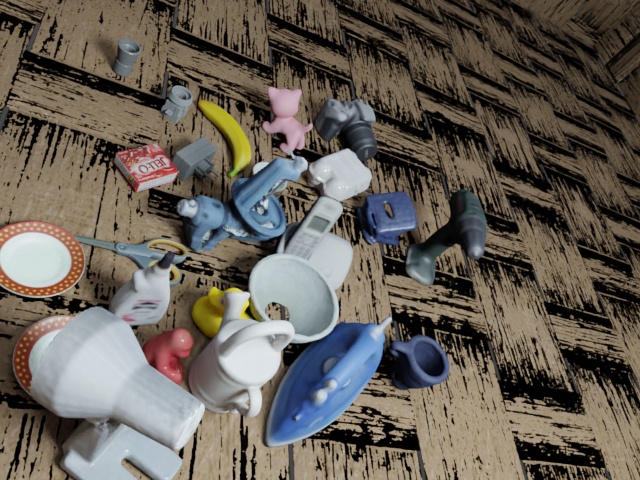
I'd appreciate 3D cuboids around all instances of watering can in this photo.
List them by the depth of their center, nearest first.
[{"bbox_3d":[-0.110,0.155,0.807,0.101,0.193,0.172,-20,70,-44],"label":"watering can"}]

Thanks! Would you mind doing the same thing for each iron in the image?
[{"bbox_3d":[0.022,0.213,0.895,0.118,0.141,0.259,45,42,4],"label":"iron"}]

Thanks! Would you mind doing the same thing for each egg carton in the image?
[{"bbox_3d":[0.044,-0.139,1.256,0.107,0.069,0.151,50,43,9],"label":"egg carton"}]

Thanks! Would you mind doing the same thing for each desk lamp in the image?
[{"bbox_3d":[-0.230,0.201,0.665,0.203,0.213,0.118,40,42,-2],"label":"desk lamp"}]

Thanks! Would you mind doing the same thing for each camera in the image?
[{"bbox_3d":[0.080,-0.265,1.364,0.144,0.100,0.136,2,55,-35],"label":"camera"}]

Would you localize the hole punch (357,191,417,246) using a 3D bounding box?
[{"bbox_3d":[0.145,-0.050,1.242,0.101,0.091,0.108,8,52,-32],"label":"hole punch"}]

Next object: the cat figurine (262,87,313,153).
[{"bbox_3d":[-0.068,-0.273,1.248,0.128,0.117,0.067,47,42,6],"label":"cat figurine"}]

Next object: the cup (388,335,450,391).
[{"bbox_3d":[0.157,0.224,1.021,0.118,0.094,0.091,27,44,-16],"label":"cup"}]

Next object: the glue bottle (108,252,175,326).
[{"bbox_3d":[-0.238,0.066,0.801,0.078,0.173,0.037,0,56,-36],"label":"glue bottle"}]

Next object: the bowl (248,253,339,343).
[{"bbox_3d":[-0.056,0.110,0.973,0.168,0.074,0.167,20,46,-22],"label":"bowl"}]

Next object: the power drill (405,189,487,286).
[{"bbox_3d":[0.271,0.003,1.203,0.076,0.208,0.229,30,43,-13],"label":"power drill"}]

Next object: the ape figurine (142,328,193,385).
[{"bbox_3d":[-0.208,0.157,0.808,0.076,0.092,0.078,33,43,-9],"label":"ape figurine"}]

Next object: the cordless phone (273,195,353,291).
[{"bbox_3d":[0.009,0.004,1.027,0.148,0.184,0.094,18,47,-24],"label":"cordless phone"}]

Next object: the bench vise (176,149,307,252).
[{"bbox_3d":[-0.121,-0.057,0.955,0.208,0.219,0.121,-23,71,-45],"label":"bench vise"}]

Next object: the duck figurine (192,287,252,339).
[{"bbox_3d":[-0.140,0.111,0.900,0.105,0.086,0.077,32,43,-11],"label":"duck figurine"}]
